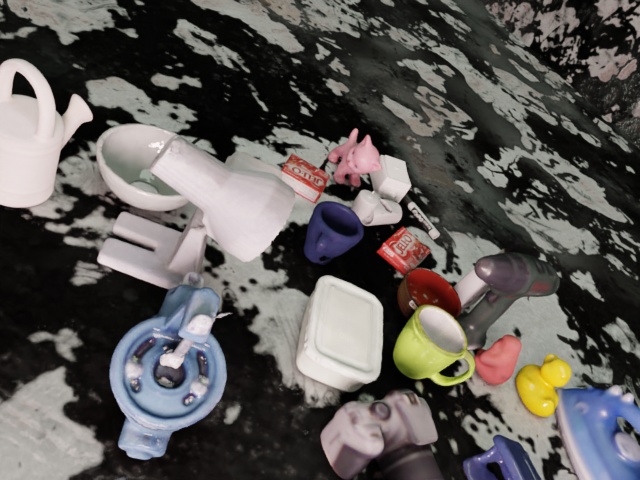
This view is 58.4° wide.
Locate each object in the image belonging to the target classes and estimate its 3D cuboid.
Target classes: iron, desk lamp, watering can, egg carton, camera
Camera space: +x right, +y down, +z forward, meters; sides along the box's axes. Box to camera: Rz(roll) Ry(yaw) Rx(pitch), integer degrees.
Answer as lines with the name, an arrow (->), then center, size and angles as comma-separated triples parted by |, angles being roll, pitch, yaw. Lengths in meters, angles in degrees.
iron -> 0.480, 0.321, 0.904 | 0.119, 0.141, 0.258 | 8, 45, -29
desk lamp -> -0.162, -0.028, 0.758 | 0.204, 0.213, 0.118 | 22, 40, -15
watering can -> -0.381, -0.148, 0.743 | 0.101, 0.194, 0.173 | 29, 38, -6
egg carton -> -0.121, -0.083, 0.961 | 0.107, 0.069, 0.150 | 23, 39, -13
camera -> 0.097, 0.267, 0.721 | 0.144, 0.100, 0.136 | 2, 48, -34

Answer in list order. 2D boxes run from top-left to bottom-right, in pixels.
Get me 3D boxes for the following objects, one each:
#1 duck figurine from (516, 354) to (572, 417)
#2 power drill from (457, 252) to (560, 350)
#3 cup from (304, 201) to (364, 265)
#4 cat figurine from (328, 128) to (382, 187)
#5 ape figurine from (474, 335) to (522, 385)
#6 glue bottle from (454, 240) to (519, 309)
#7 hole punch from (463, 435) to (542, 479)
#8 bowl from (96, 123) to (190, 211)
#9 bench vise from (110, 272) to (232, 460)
duck figurine -> 0.387, 0.240, 0.969 | 0.077, 0.086, 0.104 | 28, 38, -7
power drill -> 0.285, 0.098, 0.948 | 0.230, 0.208, 0.075 | -2, 50, -37
cup -> 0.009, 0.003, 0.942 | 0.091, 0.095, 0.118 | 35, 38, 1
cat figurine -> 0.077, -0.171, 1.157 | 0.067, 0.117, 0.127 | 10, 44, -27
ape figurine -> 0.301, 0.191, 0.954 | 0.078, 0.092, 0.076 | 6, 46, -30
glue bottle -> 0.300, 0.059, 1.028 | 0.078, 0.173, 0.037 | -9, 54, -41
hole punch -> 0.269, 0.327, 0.788 | 0.101, 0.091, 0.108 | 7, 46, -30
bowl -> -0.260, -0.099, 0.875 | 0.168, 0.074, 0.167 | 20, 40, -17
bench vise -> -0.160, 0.100, 0.619 | 0.122, 0.219, 0.207 | 8, 45, -29
